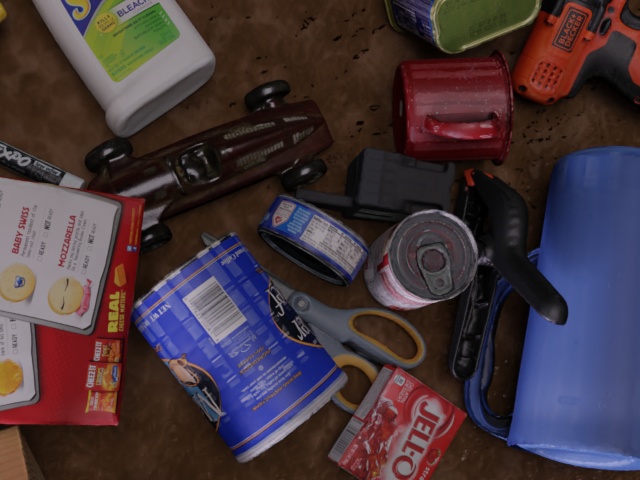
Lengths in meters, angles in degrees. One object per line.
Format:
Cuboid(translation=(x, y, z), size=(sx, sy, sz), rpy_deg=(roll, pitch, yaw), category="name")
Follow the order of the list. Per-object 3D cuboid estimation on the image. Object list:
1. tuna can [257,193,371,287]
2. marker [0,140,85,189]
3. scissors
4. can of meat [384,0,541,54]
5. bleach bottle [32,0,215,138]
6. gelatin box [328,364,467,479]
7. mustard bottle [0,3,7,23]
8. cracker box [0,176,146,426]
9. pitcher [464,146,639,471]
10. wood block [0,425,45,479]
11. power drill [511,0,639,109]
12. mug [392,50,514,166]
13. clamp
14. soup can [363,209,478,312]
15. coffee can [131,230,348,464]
Cuboid(translation=(-0.005, 0.001, 0.823), size=(0.086, 0.086, 0.033), rpy_deg=(32, 80, -3), category="tuna can")
Cuboid(translation=(-0.241, -0.064, 0.828), size=(0.121, 0.020, 0.020), rpy_deg=(26, 78, -5), category="marker")
Cuboid(translation=(-0.015, 0.072, 0.846), size=(0.201, 0.016, 0.096), rpy_deg=(20, 79, -5), category="scissors")
Cuboid(translation=(0.115, -0.197, 0.864), size=(0.102, 0.084, 0.057), rpy_deg=(-24, 122, -12), category="can of meat")
Cuboid(translation=(-0.193, -0.208, 0.838), size=(0.102, 0.068, 0.251), rpy_deg=(-37, 86, -12), category="bleach bottle")
Cuboid(translation=(0.061, 0.152, 0.829), size=(0.073, 0.030, 0.089), rpy_deg=(35, 82, -16), category="gelatin box")
Cuboid(translation=(-0.322, -0.127, 0.805), size=(0.191, 0.058, 0.096), rpy_deg=(-35, 81, -13), category="mustard bottle")
Cuboid(translation=(-0.232, 0.037, 0.711), size=(0.213, 0.072, 0.164), rpy_deg=(8, 87, -37), category="cracker box")
Cuboid(translation=(0.215, 0.055, 0.837), size=(0.149, 0.145, 0.243), rpy_deg=(13, 76, -19), category="pitcher")
Cuboid(translation=(-0.289, 0.216, 0.726), size=(0.206, 0.090, 0.091), rpy_deg=(-17, 50, -11), category="wood block")
Cuboid(translation=(0.273, -0.174, 0.882), size=(0.187, 0.057, 0.184), rpy_deg=(23, 107, -5), category="power drill")
Cuboid(translation=(0.105, -0.100, 0.844), size=(0.081, 0.117, 0.093), rpy_deg=(-3, 113, -5), category="mug")
Cuboid(translation=(0.141, 0.015, 0.828), size=(0.039, 0.120, 0.171), rpy_deg=(18, 61, -36), category="clamp")
Cuboid(translation=(0.074, 0.018, 0.824), size=(0.068, 0.102, 0.068), rpy_deg=(1, 81, -9), category="soup can")
Cuboid(translation=(-0.061, 0.079, 0.793), size=(0.102, 0.103, 0.140), rpy_deg=(-37, 89, -13), category="coffee can")
